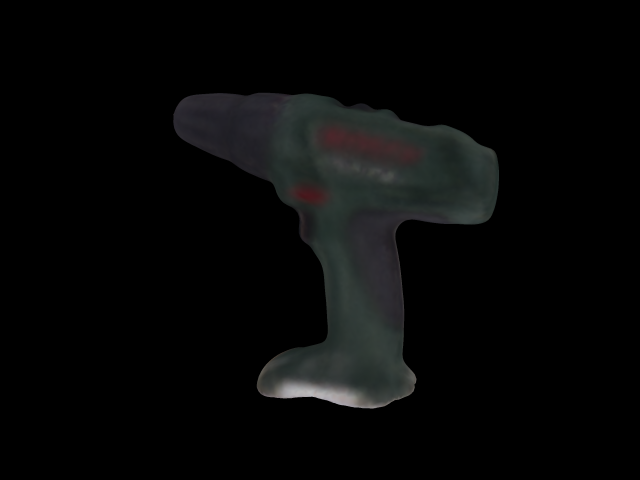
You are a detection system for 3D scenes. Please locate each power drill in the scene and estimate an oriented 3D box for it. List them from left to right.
[{"bbox_3d":[0.004,0.001,0.400,0.229,0.208,0.076,2,7,14],"label":"power drill"}]
